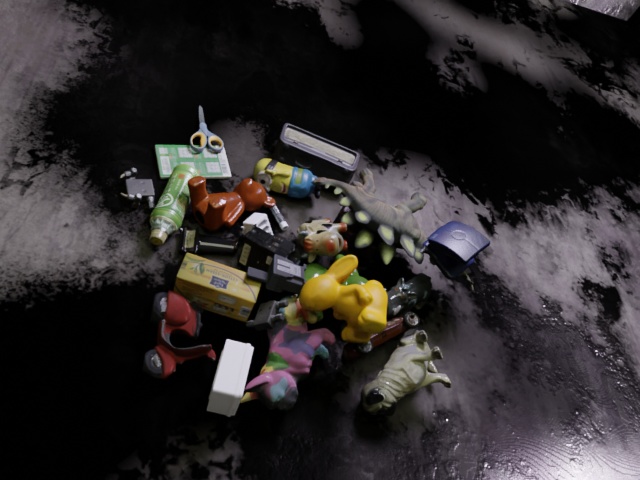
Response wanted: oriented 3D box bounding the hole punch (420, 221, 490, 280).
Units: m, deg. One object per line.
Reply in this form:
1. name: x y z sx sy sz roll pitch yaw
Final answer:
1. hole punch: 0.320 0.013 1.260 0.142 0.092 0.116 -33 77 -30

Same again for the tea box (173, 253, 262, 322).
1. tea box: -0.218 0.102 1.134 0.170 0.098 0.068 21 50 -8

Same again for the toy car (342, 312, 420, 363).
1. toy car: 0.135 0.211 1.192 0.202 0.089 0.053 -22 70 -28

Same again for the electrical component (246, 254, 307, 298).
1. electrical component: -0.089 0.070 1.123 0.119 0.047 0.075 21 28 -11

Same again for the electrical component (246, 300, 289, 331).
1. electrical component: -0.108 0.151 1.092 0.021 0.094 0.063 51 36 -32

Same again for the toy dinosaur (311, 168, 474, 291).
1. toy dinosaur: 0.185 -0.034 1.334 0.472 0.105 0.198 27 52 3

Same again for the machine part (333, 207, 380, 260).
1. machine part: 0.123 -0.035 1.405 0.179 0.056 0.179 12 50 -15

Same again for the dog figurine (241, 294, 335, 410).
1. dog figurine: -0.084 0.233 1.084 0.219 0.108 0.192 -32 71 -34

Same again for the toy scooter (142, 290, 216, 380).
1. toy scooter: -0.271 0.187 1.062 0.135 0.075 0.184 8 55 -16

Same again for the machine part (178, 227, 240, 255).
1. machine part: -0.254 0.007 1.232 0.139 0.039 0.084 5 45 -17

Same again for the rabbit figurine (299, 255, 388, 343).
1. rabbit figurine: 0.046 0.112 1.083 0.173 0.122 0.162 14 68 -8

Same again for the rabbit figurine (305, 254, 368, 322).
1. rabbit figurine: 0.042 0.114 1.222 0.170 0.121 0.159 9 30 -1

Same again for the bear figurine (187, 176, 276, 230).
1. bear figurine: -0.204 -0.103 1.279 0.196 0.131 0.120 -30 60 -30

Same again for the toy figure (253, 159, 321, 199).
1. toy figure: -0.085 -0.157 1.399 0.180 0.082 0.089 9 32 -7

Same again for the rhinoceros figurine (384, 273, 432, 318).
1. rhinoceros figurine: 0.198 0.136 1.269 0.190 0.112 0.073 -19 65 -41

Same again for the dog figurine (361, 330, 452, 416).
1. dog figurine: 0.161 0.285 1.163 0.191 0.172 0.121 -22 97 -6

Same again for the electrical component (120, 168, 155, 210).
1. electrical component: -0.426 -0.118 1.251 0.078 0.045 0.102 0 55 -21

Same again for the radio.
1. radio: -0.011 -0.227 1.466 0.230 0.073 0.131 21 32 -4

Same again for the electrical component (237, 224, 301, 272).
1. electrical component: -0.113 0.041 1.209 0.134 0.114 0.058 31 49 4

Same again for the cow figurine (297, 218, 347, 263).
1. cow figurine: -0.003 -0.004 1.257 0.127 0.195 0.085 -8 101 -18
